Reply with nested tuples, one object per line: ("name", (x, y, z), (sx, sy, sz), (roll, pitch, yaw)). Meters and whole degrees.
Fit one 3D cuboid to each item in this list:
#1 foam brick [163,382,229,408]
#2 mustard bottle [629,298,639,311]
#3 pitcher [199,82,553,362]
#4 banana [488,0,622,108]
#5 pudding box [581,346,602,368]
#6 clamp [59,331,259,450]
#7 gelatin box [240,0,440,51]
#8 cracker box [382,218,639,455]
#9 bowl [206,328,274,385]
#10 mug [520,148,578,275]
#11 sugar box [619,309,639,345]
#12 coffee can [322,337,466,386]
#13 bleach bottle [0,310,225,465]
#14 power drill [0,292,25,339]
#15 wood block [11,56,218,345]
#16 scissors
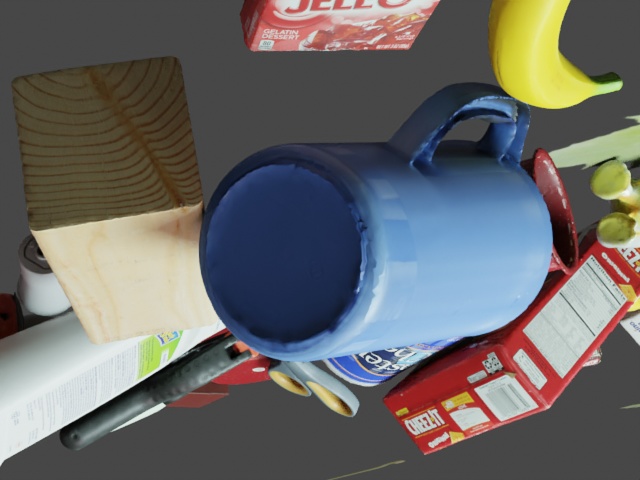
("foam brick", (-0.139, 0.139, 1.082), (0.051, 0.053, 0.078), (-27, 154, 37))
("mustard bottle", (0.333, 0.006, 0.959), (0.096, 0.058, 0.192), (-6, 160, -31))
("pitcher", (0.042, -0.007, 0.617), (0.145, 0.149, 0.242), (-15, 175, 28))
("banana", (0.122, -0.115, 0.575), (0.069, 0.037, 0.197), (-34, 158, 6))
("pudding box", (0.218, 0.091, 1.083), (0.113, 0.090, 0.039), (-13, 158, 8))
("clamp", (-0.134, 0.121, 0.883), (0.172, 0.039, 0.120), (-28, -170, 22))
("gelatin box", (0.013, -0.120, 0.506), (0.089, 0.030, 0.073), (-4, 158, -19))
("cracker box", (0.174, 0.080, 0.924), (0.213, 0.072, 0.164), (-39, -179, -39))
("bowl", (-0.064, 0.098, 1.011), (0.162, 0.055, 0.162), (-10, 160, -4))
("mug", (0.131, -0.004, 0.765), (0.082, 0.117, 0.093), (-15, 124, 26))
("sugar box", (0.382, 0.041, 1.042), (0.093, 0.048, 0.176), (-40, 176, -34))
("coffee can", (0.068, 0.053, 0.887), (0.102, 0.103, 0.141), (2, 156, -31))
("bleach bottle", (-0.160, 0.084, 0.829), (0.250, 0.068, 0.103), (-25, 154, -29))
("power drill", (-0.318, 0.058, 0.772), (0.184, 0.057, 0.187), (-16, 159, 12))
("wood block", (-0.114, -0.014, 0.638), (0.090, 0.091, 0.206), (-9, 159, -7))
("scissors", (-0.038, 0.096, 0.913), (0.096, 0.016, 0.201), (6, 149, 45))
